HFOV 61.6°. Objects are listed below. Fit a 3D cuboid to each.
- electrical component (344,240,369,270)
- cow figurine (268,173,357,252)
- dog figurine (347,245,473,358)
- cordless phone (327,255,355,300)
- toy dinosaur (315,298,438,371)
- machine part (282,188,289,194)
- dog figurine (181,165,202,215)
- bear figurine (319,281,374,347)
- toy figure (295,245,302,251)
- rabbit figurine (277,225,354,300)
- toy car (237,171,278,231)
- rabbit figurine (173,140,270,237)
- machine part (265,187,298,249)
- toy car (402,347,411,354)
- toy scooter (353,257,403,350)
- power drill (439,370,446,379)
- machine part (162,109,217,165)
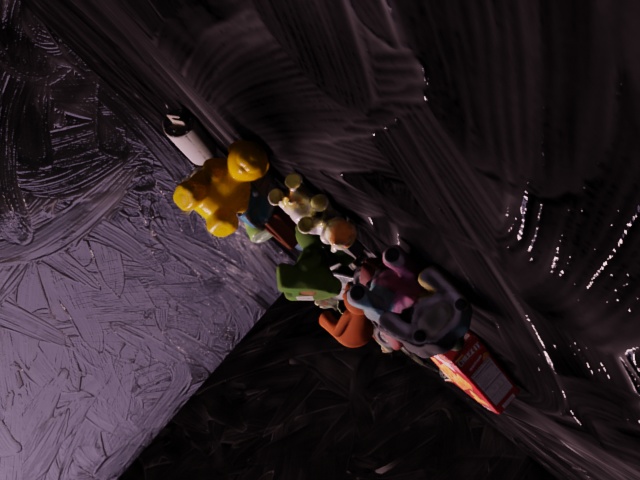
[{"bbox_3d":[0.044,0.010,1.009,0.102,0.045,0.078,45,172,-29],"label":"electrical component"},{"bbox_3d":[0.000,-0.032,0.870,0.167,0.068,0.098,42,-179,29],"label":"cow figurine"},{"bbox_3d":[0.137,0.098,0.782,0.192,0.108,0.219,36,177,26],"label":"dog figurine"},{"bbox_3d":[0.091,0.101,1.298,0.184,0.089,0.146,12,155,39],"label":"cordless phone"},{"bbox_3d":[0.151,0.203,1.463,0.405,0.131,0.192,26,165,47],"label":"toy dinosaur"},{"bbox_3d":[-0.035,-0.063,1.033,0.084,0.039,0.139,53,173,-19],"label":"machine part"},{"bbox_3d":[-0.270,-0.138,1.345,0.121,0.172,0.190,2,170,-24],"label":"dog figurine"},{"bbox_3d":[0.075,0.150,1.234,0.132,0.120,0.195,49,150,45],"label":"bear figurine"},{"bbox_3d":[-0.023,0.016,1.457,0.155,0.058,0.064,33,177,28],"label":"toy figure"},{"bbox_3d":[-0.011,0.031,1.121,0.159,0.170,0.121,-5,159,17],"label":"rabbit figurine"},{"bbox_3d":[-0.138,-0.103,1.071,0.162,0.103,0.109,55,-178,20],"label":"toy car"},{"bbox_3d":[-0.145,-0.109,0.938,0.122,0.173,0.162,43,-141,-8],"label":"rabbit figurine"},{"bbox_3d":[-0.124,-0.082,1.244,0.202,0.087,0.200,39,174,36],"label":"machine part"},{"bbox_3d":[0.149,0.144,1.097,0.202,0.089,0.053,43,178,-11],"label":"toy car"},{"bbox_3d":[0.133,0.118,0.939,0.135,0.075,0.183,8,121,58],"label":"toy scooter"},{"bbox_3d":[0.224,0.218,1.213,0.207,0.086,0.232,36,174,17],"label":"power drill"},{"bbox_3d":[-0.314,-0.246,1.306,0.079,0.079,0.243,40,175,15],"label":"machine part"}]
